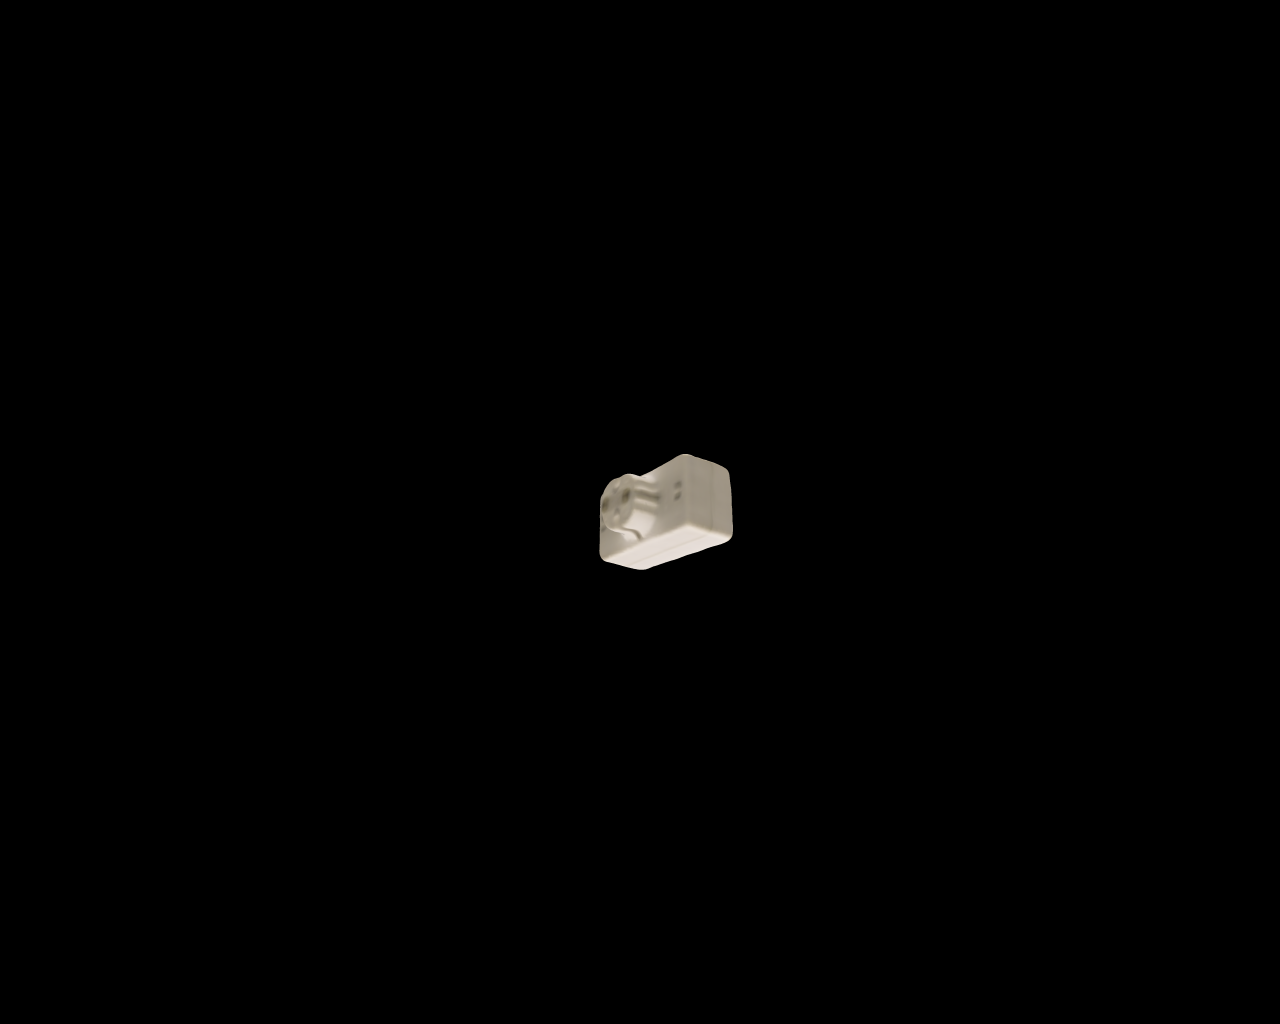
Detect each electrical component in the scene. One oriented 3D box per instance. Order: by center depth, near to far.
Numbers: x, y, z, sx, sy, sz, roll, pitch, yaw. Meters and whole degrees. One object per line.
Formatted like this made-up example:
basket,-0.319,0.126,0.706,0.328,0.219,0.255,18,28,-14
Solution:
electrical component,0.001,-0.003,0.650,0.076,0.047,0.083,17,-27,-37
